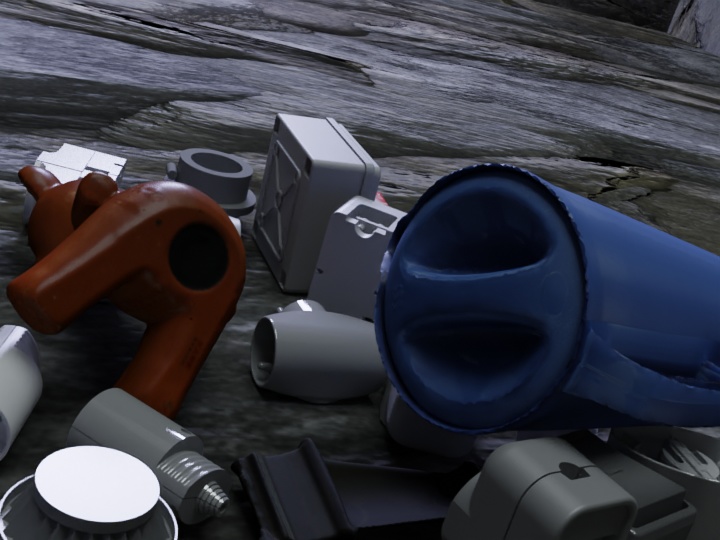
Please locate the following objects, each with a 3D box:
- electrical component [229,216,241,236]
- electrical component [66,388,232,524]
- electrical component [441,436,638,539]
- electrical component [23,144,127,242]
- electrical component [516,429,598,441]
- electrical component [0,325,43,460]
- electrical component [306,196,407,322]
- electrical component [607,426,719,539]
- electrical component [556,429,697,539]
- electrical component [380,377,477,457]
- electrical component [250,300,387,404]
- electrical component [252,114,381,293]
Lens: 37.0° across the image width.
[{"bbox_3d":[-0.132,-0.030,0.788,0.077,0.043,0.079,10,23,-17],"label":"electrical component"},{"bbox_3d":[-0.097,0.095,0.519,0.081,0.043,0.043,27,24,23],"label":"electrical component"},{"bbox_3d":[0.077,0.128,0.497,0.054,0.095,0.059,-1,28,-37],"label":"electrical component"},{"bbox_3d":[-0.208,-0.053,0.778,0.056,0.050,0.089,14,22,-8],"label":"electrical component"},{"bbox_3d":[0.129,0.100,0.674,0.040,0.040,0.078,29,25,27],"label":"electrical component"},{"bbox_3d":[-0.183,0.060,0.538,0.043,0.043,0.081,15,22,-5],"label":"electrical component"},{"bbox_3d":[0.000,0.000,0.751,0.050,0.089,0.055,21,22,10],"label":"electrical component"},{"bbox_3d":[0.190,0.123,0.631,0.099,0.064,0.099,15,22,-6],"label":"electrical component"},{"bbox_3d":[0.121,0.126,0.579,0.062,0.061,0.096,-5,31,-43],"label":"electrical component"},{"bbox_3d":[0.046,0.070,0.660,0.054,0.059,0.095,15,22,-5],"label":"electrical component"},{"bbox_3d":[-0.031,0.045,0.682,0.077,0.044,0.079,5,25,-26],"label":"electrical component"},{"bbox_3d":[-0.037,-0.051,0.821,0.056,0.108,0.108,4,25,-22],"label":"electrical component"}]
